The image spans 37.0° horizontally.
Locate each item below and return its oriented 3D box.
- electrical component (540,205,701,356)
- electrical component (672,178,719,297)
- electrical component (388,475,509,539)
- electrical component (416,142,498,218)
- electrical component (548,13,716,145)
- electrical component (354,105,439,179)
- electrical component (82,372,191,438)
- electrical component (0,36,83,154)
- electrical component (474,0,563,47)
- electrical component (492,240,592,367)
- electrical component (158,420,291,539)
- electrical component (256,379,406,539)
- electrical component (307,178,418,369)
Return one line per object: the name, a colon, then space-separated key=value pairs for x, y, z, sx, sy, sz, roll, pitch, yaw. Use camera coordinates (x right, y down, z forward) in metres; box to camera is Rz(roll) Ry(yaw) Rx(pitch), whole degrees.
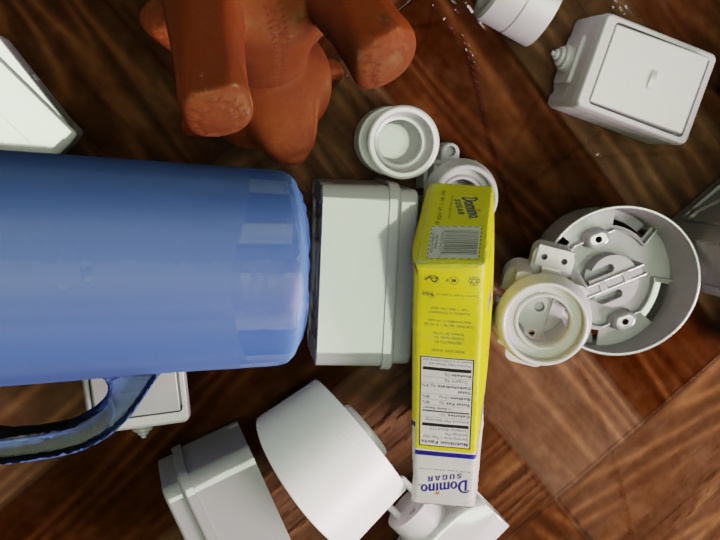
electrical component: x=0.163 y=0.005 z=0.708 sx=0.099 sy=0.064 sz=0.099 roll=-1 pitch=98 yaw=-10
electrical component: x=0.267 y=-0.033 z=0.699 sx=0.109 sy=0.109 sz=0.056 roll=-40 pitch=100 yaw=-3
electrical component: x=0.046 y=0.171 z=0.720 sx=0.077 sy=0.043 sz=0.079 roll=-45 pitch=103 yaw=-2
electrical component: x=0.060 y=-0.047 z=0.685 sx=0.048 sy=0.055 sz=0.066 roll=1 pitch=98 yaw=-11
electrical component: x=0.170 y=-0.124 z=0.692 sx=0.096 sy=0.061 sz=0.061 roll=18 pitch=94 yaw=-12
electrical component: x=0.022 y=-0.081 z=0.674 sx=0.045 sy=0.055 sz=0.045 roll=-1 pitch=98 yaw=-10
electrical component: x=-0.139 y=0.060 z=0.661 sx=0.062 sy=0.061 sz=0.096 roll=-6 pitch=99 yaw=-10
electrical component: x=-0.203 y=-0.088 z=0.628 sx=0.061 sy=0.062 sz=0.096 roll=-45 pitch=103 yaw=-2
electrical component: x=0.136 y=-0.203 z=0.679 sx=0.074 sy=0.052 sz=0.138 roll=27 pitch=92 yaw=-13
electrical component: x=0.112 y=0.026 z=0.665 sx=0.058 sy=0.057 sz=0.078 roll=14 pitch=104 yaw=1
electrical component: x=-0.079 y=0.162 z=0.679 sx=0.057 sy=0.078 sz=0.113 roll=-24 pitch=102 yaw=-9
electrical component: x=-0.019 y=0.119 z=0.673 sx=0.064 sy=0.099 sz=0.099 roll=-39 pitch=103 yaw=-10
electrical component: x=0.000 y=0.000 z=0.670 sx=0.057 sy=0.078 sz=0.113 roll=2 pitch=98 yaw=-8
